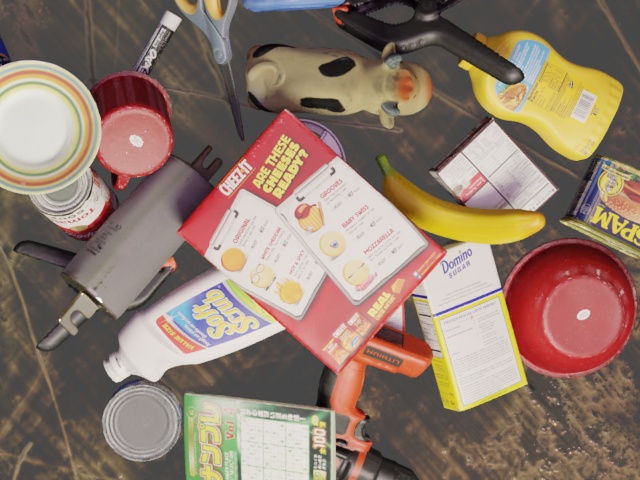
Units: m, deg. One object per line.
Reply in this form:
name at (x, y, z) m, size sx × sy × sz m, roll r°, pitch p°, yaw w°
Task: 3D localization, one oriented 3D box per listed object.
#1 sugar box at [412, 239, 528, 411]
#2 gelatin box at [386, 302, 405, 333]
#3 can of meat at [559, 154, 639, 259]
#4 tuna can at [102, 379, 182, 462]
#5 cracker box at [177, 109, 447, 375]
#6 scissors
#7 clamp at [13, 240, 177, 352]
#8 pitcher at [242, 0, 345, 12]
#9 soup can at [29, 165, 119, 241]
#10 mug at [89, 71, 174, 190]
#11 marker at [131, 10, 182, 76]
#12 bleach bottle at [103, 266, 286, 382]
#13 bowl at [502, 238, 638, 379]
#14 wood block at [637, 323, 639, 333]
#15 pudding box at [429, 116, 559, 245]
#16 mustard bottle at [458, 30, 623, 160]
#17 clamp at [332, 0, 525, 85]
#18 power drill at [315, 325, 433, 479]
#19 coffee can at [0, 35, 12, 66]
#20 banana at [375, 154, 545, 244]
sugar box at (0.159, 0.090, 1.170) m, size 0.093 × 0.048 × 0.176 m, roll -19°, pitch 96°, yaw -21°
gelatin box at (0.055, 0.069, 1.177) m, size 0.073 × 0.030 × 0.089 m, roll -3°, pitch 98°, yaw -3°
can of meat at (0.329, -0.036, 1.172) m, size 0.102 × 0.057 × 0.084 m, roll 25°, pitch 92°, yaw -8°
tuna can at (-0.194, 0.197, 1.172) m, size 0.086 × 0.034 × 0.086 m, roll 0°, pitch 97°, yaw -4°
cracker box at (-0.007, 0.001, 1.065) m, size 0.213 × 0.072 × 0.164 m, roll 41°, pitch 92°, yaw 0°
scissors at (-0.118, -0.209, 1.131) m, size 0.096 × 0.016 × 0.202 m, roll 21°, pitch 124°, yaw 31°
clamp at (-0.243, 0.035, 1.146) m, size 0.171 × 0.039 × 0.120 m, roll -23°, pitch 95°, yaw -9°
pitcher at (-0.023, -0.358, 1.079) m, size 0.149 × 0.145 × 0.243 m, roll -2°, pitch 101°, yaw 8°
soup can at (-0.252, -0.043, 1.095) m, size 0.068 × 0.102 × 0.068 m, roll -1°, pitch 76°, yaw 4°
mug at (-0.198, -0.106, 1.100) m, size 0.093 × 0.081 × 0.117 m, roll 11°, pitch 116°, yaw -20°
marker at (-0.185, -0.187, 1.133) m, size 0.020 × 0.020 × 0.121 m, roll 31°, pitch 94°, yaw -7°
bleach bottle at (-0.114, 0.087, 1.152) m, size 0.251 × 0.068 × 0.102 m, roll -30°, pitch 98°, yaw 2°
bowl at (0.284, 0.081, 1.183) m, size 0.162 × 0.055 × 0.162 m, roll -1°, pitch 97°, yaw -5°
wood block at (0.439, 0.027, 1.171) m, size 0.090 × 0.090 × 0.206 m, roll 19°, pitch 96°, yaw -6°
pudding box at (0.190, -0.065, 1.167) m, size 0.090 × 0.039 × 0.113 m, roll -43°, pitch 100°, yaw 3°
mustard bottle at (0.223, -0.169, 1.146) m, size 0.191 × 0.058 × 0.096 m, roll 28°, pitch 87°, yaw -7°
clamp at (0.120, -0.246, 1.122) m, size 0.210 × 0.036 × 0.164 m, roll 8°, pitch 69°, yaw 12°
power drill at (0.051, 0.186, 1.159) m, size 0.184 × 0.057 × 0.188 m, roll 23°, pitch 108°, yaw -5°
coffee can at (-0.349, -0.135, 1.086) m, size 0.103 × 0.103 × 0.140 m, roll -22°, pitch 98°, yaw -2°
banana at (0.142, -0.030, 1.136) m, size 0.198 × 0.069 × 0.037 m, roll 21°, pitch 55°, yaw 23°
